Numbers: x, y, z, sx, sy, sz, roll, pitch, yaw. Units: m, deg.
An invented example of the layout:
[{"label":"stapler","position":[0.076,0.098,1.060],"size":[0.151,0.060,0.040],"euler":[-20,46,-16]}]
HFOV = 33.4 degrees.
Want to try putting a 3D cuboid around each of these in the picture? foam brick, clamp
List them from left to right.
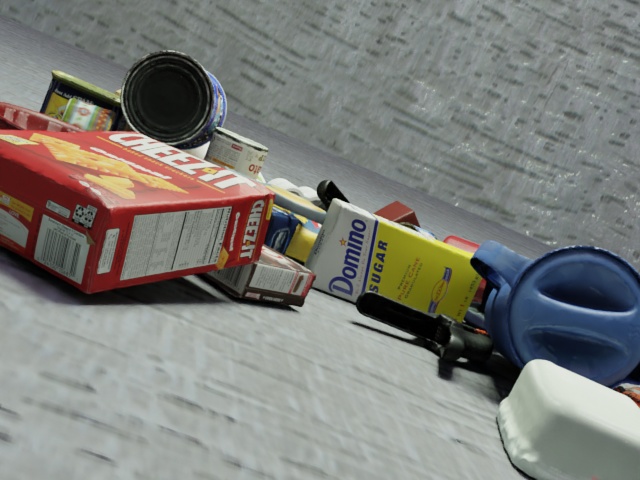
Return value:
[{"label":"clamp","position":[0.039,-0.027,1.369],"size":[0.164,0.036,0.210],"euler":[29,-12,-19]},{"label":"foam brick","position":[0.107,-0.005,1.453],"size":[0.053,0.051,0.078],"euler":[39,-25,60]},{"label":"clamp","position":[0.111,0.088,1.043],"size":[0.120,0.039,0.171],"euler":[33,5,27]}]

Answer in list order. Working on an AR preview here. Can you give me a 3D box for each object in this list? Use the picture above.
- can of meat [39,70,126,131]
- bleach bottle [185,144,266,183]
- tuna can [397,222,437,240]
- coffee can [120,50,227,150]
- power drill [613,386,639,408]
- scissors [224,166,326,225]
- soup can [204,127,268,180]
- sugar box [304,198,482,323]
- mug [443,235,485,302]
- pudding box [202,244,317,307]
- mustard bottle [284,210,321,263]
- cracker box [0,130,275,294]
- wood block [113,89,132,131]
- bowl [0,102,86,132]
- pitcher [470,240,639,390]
[{"label":"can of meat","position":[-0.279,-0.140,1.251],"size":[0.102,0.084,0.057],"euler":[23,8,-1]},{"label":"bleach bottle","position":[-0.119,-0.074,1.362],"size":[0.102,0.068,0.251],"euler":[20,11,-17]},{"label":"tuna can","position":[0.101,0.024,1.253],"size":[0.033,0.086,0.086],"euler":[19,9,-36]},{"label":"coffee can","position":[-0.163,-0.155,1.209],"size":[0.103,0.103,0.140],"euler":[23,3,-1]},{"label":"power drill","position":[0.341,0.192,0.961],"size":[0.188,0.057,0.184],"euler":[24,11,26]},{"label":"scissors","position":[-0.084,-0.064,1.123],"size":[0.202,0.016,0.096],"euler":[25,5,6]},{"label":"soup can","position":[-0.108,-0.069,1.212],"size":[0.068,0.102,0.068],"euler":[23,7,-3]},{"label":"sugar box","position":[0.078,0.031,1.122],"size":[0.176,0.093,0.048],"euler":[20,8,-18]},{"label":"mug","position":[0.195,0.040,1.388],"size":[0.082,0.093,0.117],"euler":[21,25,19]},{"label":"pudding box","position":[-0.073,0.019,0.963],"size":[0.114,0.039,0.089],"euler":[31,12,37]},{"label":"mustard bottle","position":[-0.008,0.001,1.197],"size":[0.191,0.058,0.096],"euler":[22,14,-10]},{"label":"cracker box","position":[-0.160,-0.032,0.827],"size":[0.164,0.072,0.213],"euler":[24,17,26]},{"label":"wood block","position":[-0.229,-0.143,1.390],"size":[0.090,0.090,0.206],"euler":[22,9,-8]},{"label":"bowl","position":[-0.252,-0.077,1.023],"size":[0.162,0.055,0.162],"euler":[23,8,-4]},{"label":"pitcher","position":[0.223,0.071,1.053],"size":[0.145,0.149,0.243],"euler":[-8,-4,0]}]
